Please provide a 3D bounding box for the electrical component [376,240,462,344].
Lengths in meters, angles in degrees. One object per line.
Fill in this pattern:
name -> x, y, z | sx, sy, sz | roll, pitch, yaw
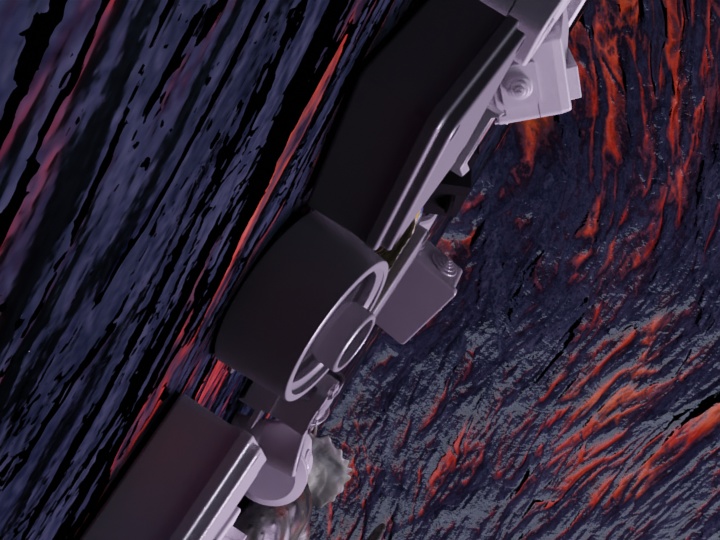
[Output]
electrical component -> 0.041, 0.010, 1.055 | 0.099, 0.100, 0.048 | -46, -174, 33

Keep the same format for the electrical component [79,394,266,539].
electrical component -> -0.107, 0.135, 0.625 | 0.108, 0.056, 0.108 | -56, 175, -13

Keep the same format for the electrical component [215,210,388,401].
electrical component -> -0.026, 0.026, 0.624 | 0.108, 0.060, 0.108 | -51, 167, -17

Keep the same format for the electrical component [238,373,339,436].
electrical component -> -0.055, 0.096, 0.865 | 0.081, 0.064, 0.042 | -59, 174, 28

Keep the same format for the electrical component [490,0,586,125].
electrical component -> 0.123, -0.185, 0.835 | 0.121, 0.063, 0.078 | -60, 175, 33

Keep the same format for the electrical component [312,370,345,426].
electrical component -> -0.054, 0.133, 1.158 | 0.078, 0.058, 0.057 | -51, 170, -50

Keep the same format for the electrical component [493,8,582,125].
electrical component -> 0.118, -0.147, 0.746 | 0.096, 0.061, 0.061 | -85, 162, -51

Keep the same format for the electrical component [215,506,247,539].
electrical component -> -0.139, 0.270, 1.072 | 0.047, 0.077, 0.065 | -52, 173, -48

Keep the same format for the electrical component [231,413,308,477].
electrical component -> -0.081, 0.144, 0.902 | 0.044, 0.065, 0.044 | 15, 90, -88

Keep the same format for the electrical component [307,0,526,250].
electrical component -> 0.030, -0.084, 0.591 | 0.108, 0.056, 0.108 | -53, 174, -40

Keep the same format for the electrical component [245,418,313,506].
electrical component -> -0.087, 0.192, 1.085 | 0.080, 0.080, 0.051 | -60, 180, 26

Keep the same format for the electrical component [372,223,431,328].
electrical component -> 0.000, 0.000, 0.807 | 0.096, 0.061, 0.061 | -56, 175, -13

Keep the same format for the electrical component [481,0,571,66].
electrical component -> 0.105, -0.185, 0.680 | 0.095, 0.059, 0.053 | -55, 175, -27

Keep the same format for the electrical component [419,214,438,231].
electrical component -> 0.012, -0.012, 0.911 | 0.138, 0.052, 0.073 | -53, 174, -43

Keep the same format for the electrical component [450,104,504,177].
electrical component -> 0.054, -0.098, 0.697 | 0.081, 0.064, 0.042 | -58, 177, 15
